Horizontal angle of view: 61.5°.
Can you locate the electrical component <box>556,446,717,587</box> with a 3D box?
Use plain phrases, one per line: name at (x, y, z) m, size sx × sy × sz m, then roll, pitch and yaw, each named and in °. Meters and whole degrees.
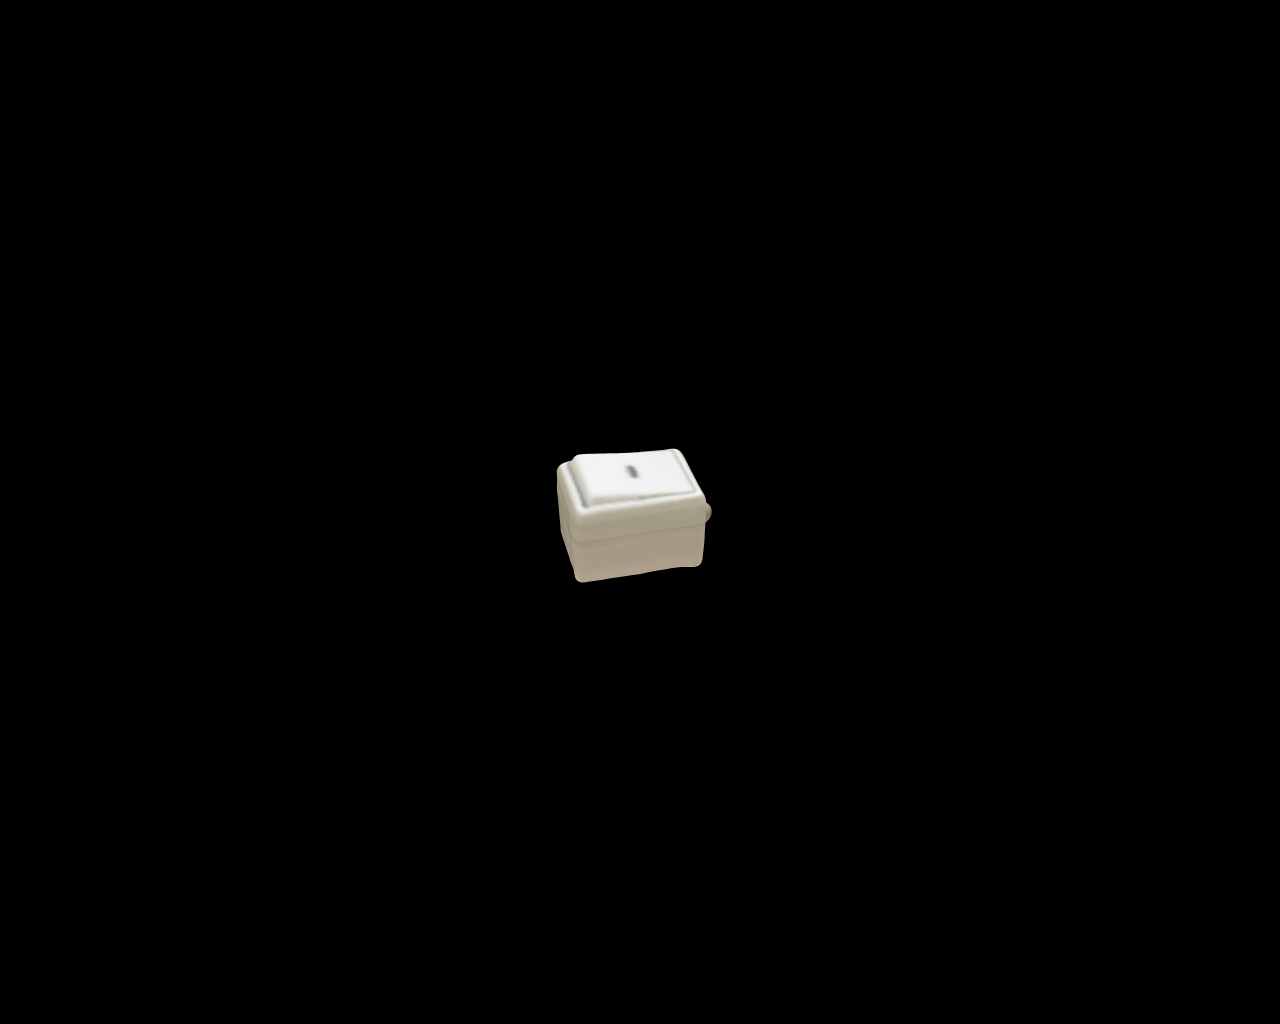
electrical component at (0.001, -0.003, 0.650) m, size 0.096 × 0.061 × 0.062 m, roll -8°, pitch 36°, yaw -11°
